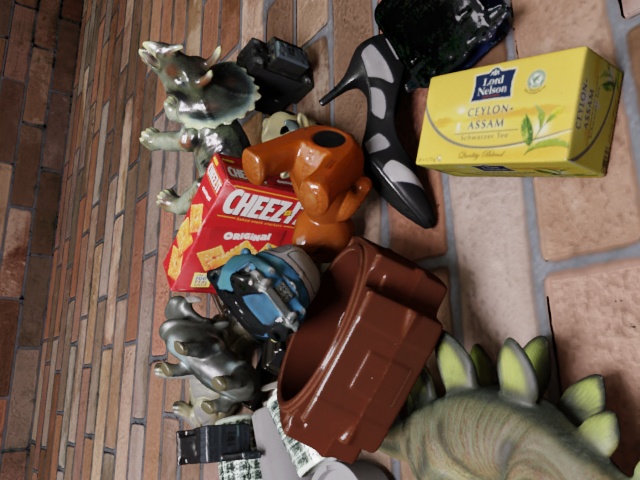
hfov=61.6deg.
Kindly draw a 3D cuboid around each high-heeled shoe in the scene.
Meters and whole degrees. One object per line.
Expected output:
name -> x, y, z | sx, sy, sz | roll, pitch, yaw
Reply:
high-heeled shoe -> 0.104, -0.140, 0.647 | 0.145, 0.086, 0.249 | -34, 72, -1

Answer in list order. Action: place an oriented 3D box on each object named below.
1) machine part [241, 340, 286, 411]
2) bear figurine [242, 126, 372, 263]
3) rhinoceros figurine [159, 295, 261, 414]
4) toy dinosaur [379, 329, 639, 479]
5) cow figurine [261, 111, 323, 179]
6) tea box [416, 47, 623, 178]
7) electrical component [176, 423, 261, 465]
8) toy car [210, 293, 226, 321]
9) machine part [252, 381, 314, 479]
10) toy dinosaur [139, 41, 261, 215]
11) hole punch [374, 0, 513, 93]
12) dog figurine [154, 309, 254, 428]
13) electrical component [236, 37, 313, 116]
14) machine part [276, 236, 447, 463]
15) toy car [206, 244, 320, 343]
machine part -> -0.081, 0.195, 0.799 | 0.084, 0.039, 0.138 | -107, 38, -59
bear figurine -> -0.010, -0.033, 0.638 | 0.120, 0.132, 0.195 | 31, 137, 23
rhinoceros figurine -> -0.161, 0.153, 0.759 | 0.190, 0.112, 0.073 | 41, 127, 23
toy dinosaur -> 0.132, 0.184, 0.476 | 0.471, 0.105, 0.198 | -24, 55, 55
cow figurine -> -0.024, -0.133, 0.743 | 0.195, 0.127, 0.085 | 39, 116, 53
tea box -> 0.179, -0.111, 0.508 | 0.170, 0.068, 0.098 | 7, 87, 55
electrical component -> -0.129, 0.267, 0.705 | 0.119, 0.075, 0.048 | -27, 61, 41
toy car -> -0.178, 0.075, 0.966 | 0.089, 0.053, 0.202 | -47, 46, 33
machine part -> -0.036, 0.299, 0.692 | 0.079, 0.079, 0.243 | -46, 46, 38
toy dinosaur -> -0.159, -0.112, 0.837 | 0.192, 0.131, 0.404 | 1, 120, 30
hole punch -> 0.141, -0.242, 0.595 | 0.142, 0.092, 0.115 | -33, 86, 42
dog figurine -> -0.142, 0.204, 0.859 | 0.190, 0.121, 0.172 | -32, 98, 20
electrical component -> -0.079, -0.261, 0.861 | 0.134, 0.115, 0.058 | -32, 59, 48
machine part -> 0.032, 0.102, 0.558 | 0.201, 0.087, 0.201 | -63, 8, 4
toy car -> -0.053, 0.049, 0.608 | 0.109, 0.103, 0.162 | 53, 157, -8
